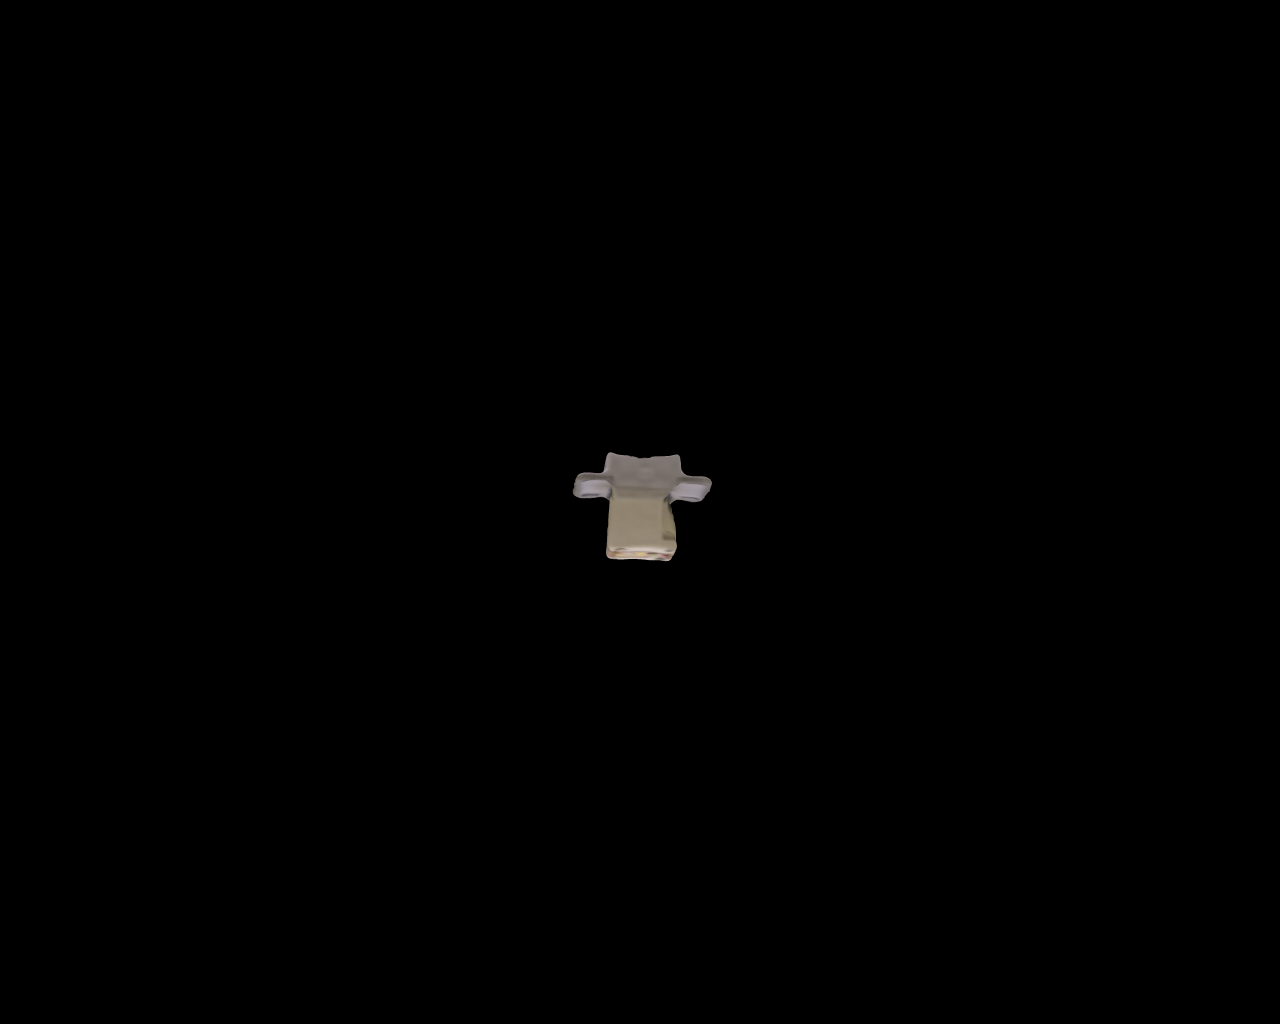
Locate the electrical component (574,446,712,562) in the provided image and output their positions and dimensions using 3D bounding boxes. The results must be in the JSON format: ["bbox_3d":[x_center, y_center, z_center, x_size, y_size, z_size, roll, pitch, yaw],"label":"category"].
[{"bbox_3d":[0.001,-0.003,0.650,0.081,0.064,0.042,1,-15,-5],"label":"electrical component"}]
